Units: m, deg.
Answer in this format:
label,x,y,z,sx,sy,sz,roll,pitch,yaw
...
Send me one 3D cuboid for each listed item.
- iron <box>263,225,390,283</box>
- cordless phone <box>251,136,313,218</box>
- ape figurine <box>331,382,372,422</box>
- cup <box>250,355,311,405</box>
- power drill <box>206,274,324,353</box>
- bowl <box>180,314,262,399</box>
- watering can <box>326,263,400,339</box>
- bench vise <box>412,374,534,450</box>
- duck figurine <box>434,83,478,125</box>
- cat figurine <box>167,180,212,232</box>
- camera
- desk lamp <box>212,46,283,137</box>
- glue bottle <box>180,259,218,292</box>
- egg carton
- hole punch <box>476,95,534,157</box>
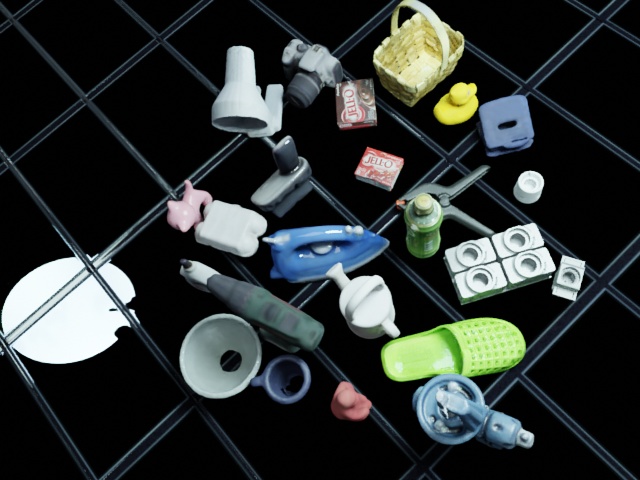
label,x,y,z,sx,sy,sz,roll,pitch,yaw
iron,0.011,0.004,1.169,0.258,0.141,0.118,-10,68,6
cordless phone,-0.093,-0.141,1.217,0.094,0.185,0.148,39,80,20
ape figurine,0.054,0.304,1.077,0.076,0.092,0.077,-18,68,3
cup,-0.069,0.275,1.107,0.117,0.095,0.091,-8,69,7
power drill,-0.094,0.149,1.096,0.229,0.209,0.076,24,75,17
bowl,-0.191,0.237,1.152,0.167,0.075,0.167,-3,69,8
watering can,0.081,0.117,1.087,0.172,0.194,0.101,21,75,16
bench vise,0.261,0.290,0.979,0.207,0.220,0.121,2,70,10
duck figurine,0.302,-0.309,1.268,0.104,0.086,0.077,-27,68,-1
cat figurine,-0.296,-0.070,1.260,0.067,0.118,0.128,5,71,11
camera,-0.038,-0.390,1.346,0.143,0.101,0.137,28,77,18
desk lamp,-0.161,-0.312,1.277,0.117,0.214,0.203,-2,69,9
glue bottle,-0.250,0.069,1.171,0.078,0.173,0.037,9,71,13
egg carton,-0.195,-0.024,1.253,0.150,0.069,0.107,16,73,15
hole punch,0.398,-0.244,1.225,0.108,0.091,0.101,-14,68,4
